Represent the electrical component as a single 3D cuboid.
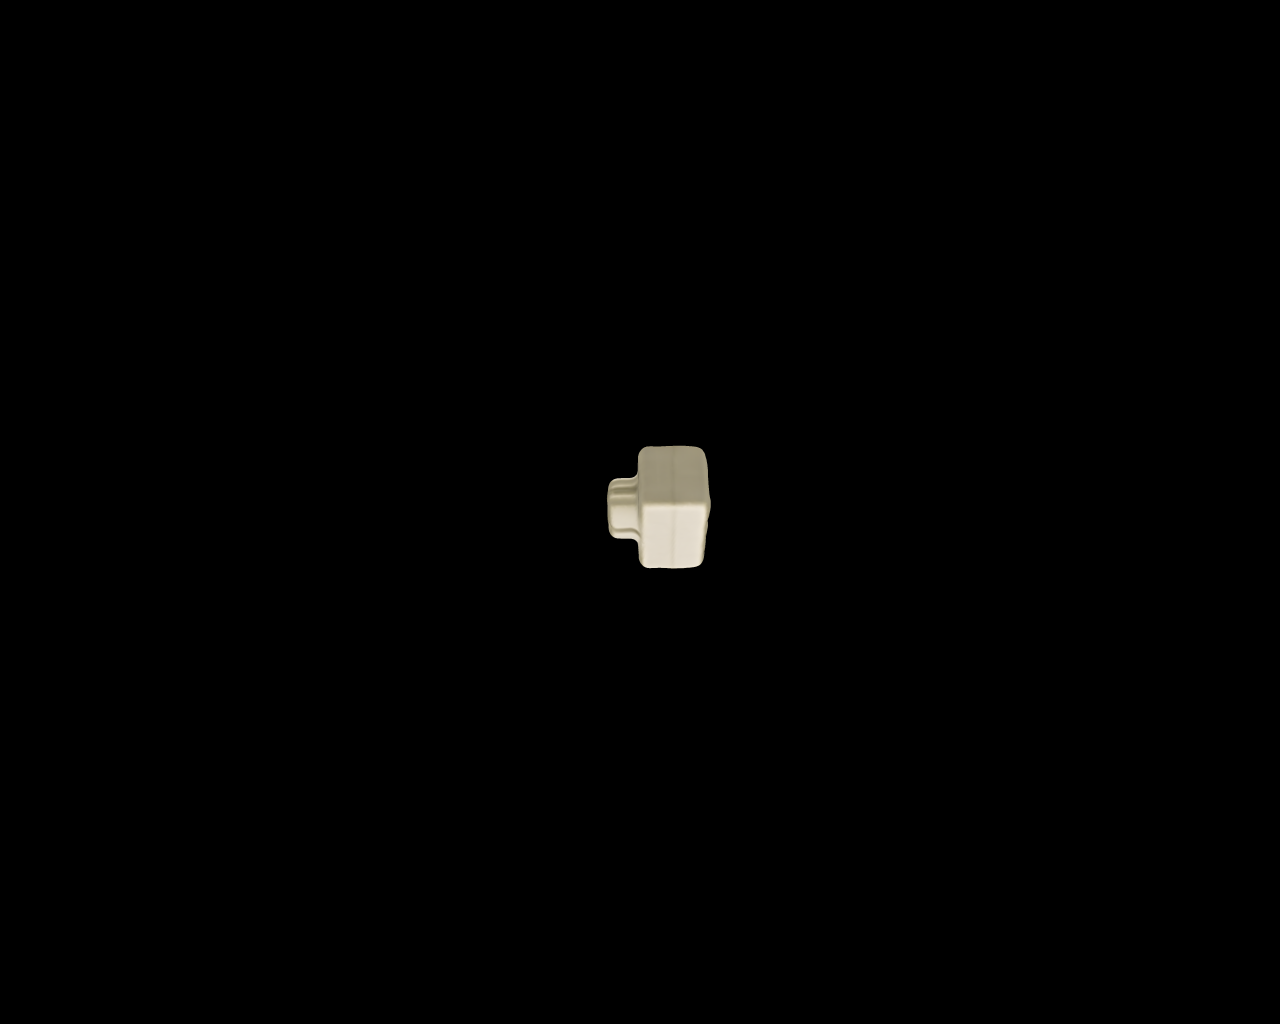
[{"bbox_3d":[0.001,-0.003,0.650,0.077,0.047,0.065,0,-37,0],"label":"electrical component"}]
